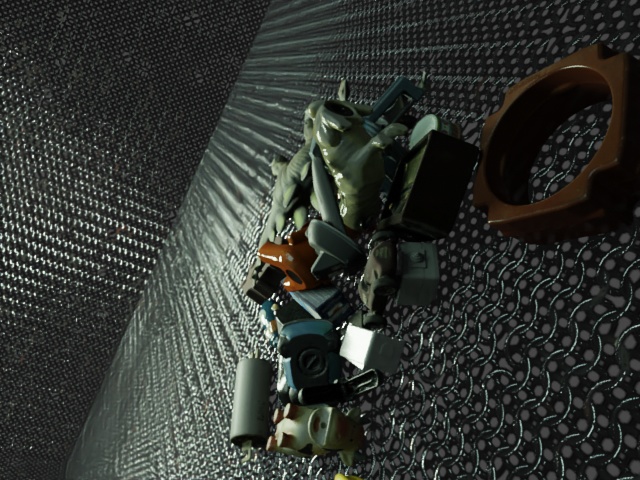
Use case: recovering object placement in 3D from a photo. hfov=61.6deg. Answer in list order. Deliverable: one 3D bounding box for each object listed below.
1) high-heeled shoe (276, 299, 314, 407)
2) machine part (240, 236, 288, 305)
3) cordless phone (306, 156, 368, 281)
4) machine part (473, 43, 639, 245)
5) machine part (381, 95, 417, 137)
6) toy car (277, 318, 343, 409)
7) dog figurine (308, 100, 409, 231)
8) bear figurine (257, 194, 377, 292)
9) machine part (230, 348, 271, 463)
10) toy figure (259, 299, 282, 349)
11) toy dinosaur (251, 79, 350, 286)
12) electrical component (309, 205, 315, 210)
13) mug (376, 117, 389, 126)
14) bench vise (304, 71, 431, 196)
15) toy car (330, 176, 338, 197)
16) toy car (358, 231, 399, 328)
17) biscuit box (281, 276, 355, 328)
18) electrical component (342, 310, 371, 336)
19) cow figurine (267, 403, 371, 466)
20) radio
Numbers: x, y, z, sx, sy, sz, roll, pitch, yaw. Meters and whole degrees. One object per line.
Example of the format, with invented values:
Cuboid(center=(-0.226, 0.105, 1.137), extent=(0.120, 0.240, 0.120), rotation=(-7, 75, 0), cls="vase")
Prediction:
Cuboid(center=(-0.044, 0.225, 1.071), extent=(0.249, 0.086, 0.145), rotation=(-76, -18, -68), cls="high-heeled shoe")
Cuboid(center=(-0.121, 0.069, 1.282), extent=(0.179, 0.056, 0.179), rotation=(-49, 16, 19), cls="machine part")
Cuboid(center=(0.014, -0.033, 0.872), extent=(0.146, 0.089, 0.184), rotation=(63, -167, -78), cls="cordless phone")
Cuboid(center=(0.284, -0.103, 0.624), extent=(0.201, 0.087, 0.201), rotation=(-21, 51, 60), cls="machine part")
Cuboid(center=(0.156, -0.260, 1.070), extent=(0.084, 0.039, 0.139), rotation=(-43, 33, 33), cls="machine part")
Cuboid(center=(-0.007, 0.207, 0.935), extent=(0.103, 0.109, 0.161), rotation=(-40, -59, -79), cls="toy car")
Cuboid(center=(0.039, -0.119, 0.893), extent=(0.172, 0.121, 0.190), rotation=(37, 128, 21), cls="dog figurine")
Cuboid(center=(0.001, -0.003, 1.000), extent=(0.196, 0.120, 0.132), rotation=(-51, 25, -24), cls="bear figurine")
Cuboid(center=(-0.143, 0.339, 1.127), extent=(0.079, 0.079, 0.243), rotation=(-46, 32, 39), cls="machine part")
Cuboid(center=(-0.099, 0.192, 1.188), extent=(0.058, 0.064, 0.155), rotation=(-20, 31, -3), cls="toy figure")
Cuboid(center=(-0.045, -0.119, 1.145), extent=(0.471, 0.105, 0.199), rotation=(-62, 21, 22), cls="toy dinosaur")
Cuboid(center=(-0.002, -0.121, 1.262), extent=(0.102, 0.045, 0.078), rotation=(-49, 32, 34), cls="electrical component")
Cuboid(center=(0.090, -0.203, 1.116), extent=(0.110, 0.081, 0.107), rotation=(-111, 37, -52), cls="mug")
Cuboid(center=(0.097, -0.208, 0.973), extent=(0.240, 0.223, 0.129), rotation=(-49, -2, 2), cls="bench vise")
Cuboid(center=(0.042, -0.176, 1.210), extent=(0.073, 0.056, 0.202), rotation=(-47, 30, 51), cls="toy car")
Cuboid(center=(0.085, 0.066, 0.807), extent=(0.202, 0.053, 0.089), rotation=(93, 178, -62), cls="toy car")
Cuboid(center=(-0.009, 0.107, 1.045), extent=(0.063, 0.059, 0.203), rotation=(-39, 23, -10), cls="biscuit box")
Cuboid(center=(0.068, 0.156, 0.918), extent=(0.094, 0.021, 0.063), rotation=(-42, 35, 42), cls="electrical component")
Cuboid(center=(-0.002, 0.305, 0.846), extent=(0.195, 0.127, 0.085), rotation=(127, 156, -60), cls="cow figurine")
Cuboid(center=(0.149, -0.067, 0.788), extent=(0.229, 0.073, 0.131), rotation=(113, 178, -87), cls="radio")
